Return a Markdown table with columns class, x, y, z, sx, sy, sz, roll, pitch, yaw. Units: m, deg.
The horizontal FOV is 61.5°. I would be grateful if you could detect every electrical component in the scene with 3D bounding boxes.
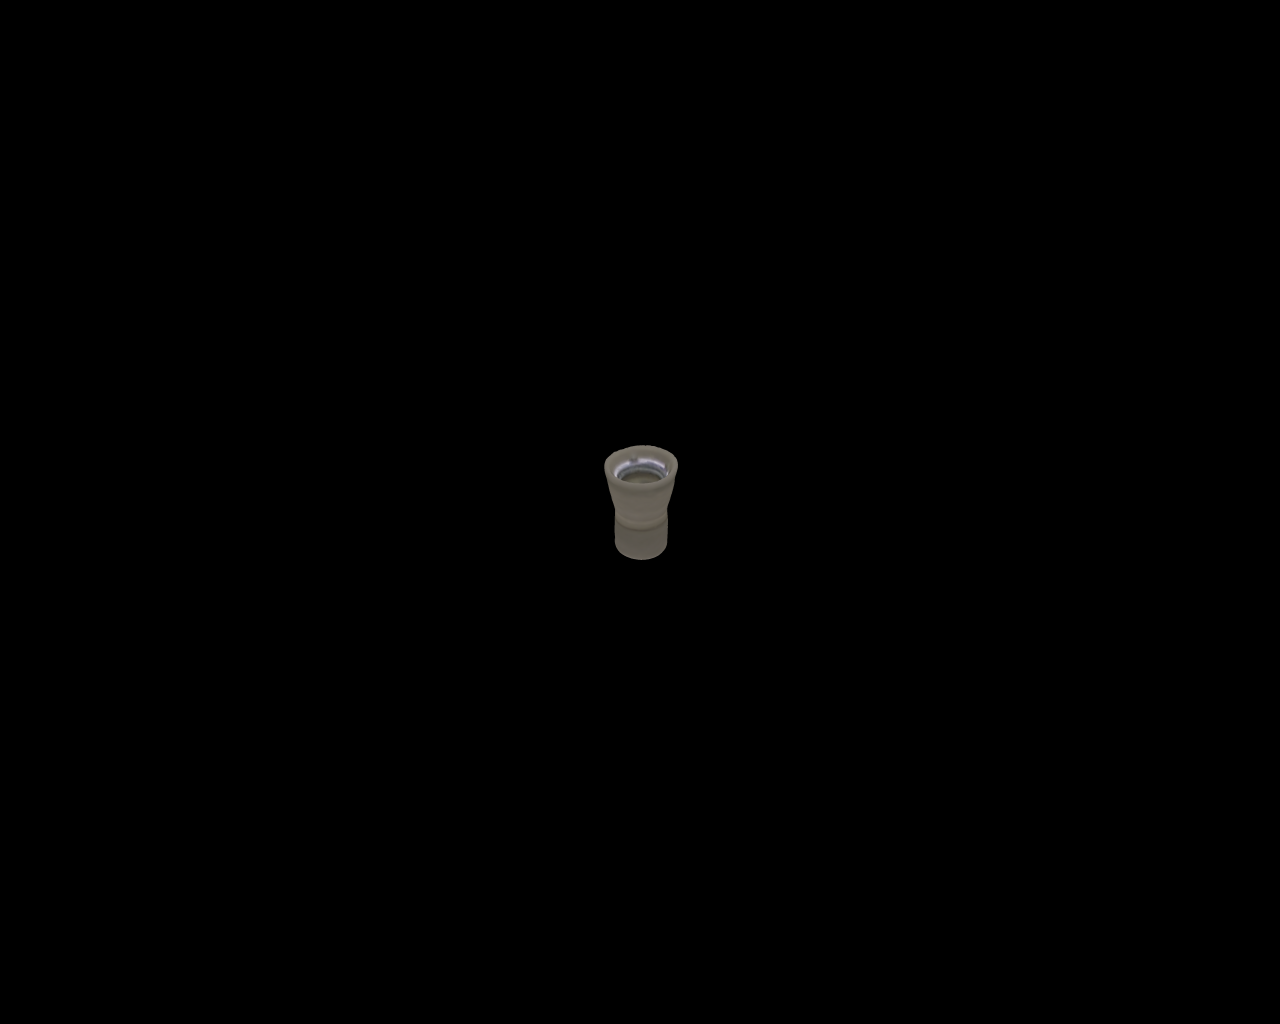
| class | x | y | z | sx | sy | sz | roll | pitch | yaw |
| --- | --- | --- | --- | --- | --- | --- | --- | --- | --- |
| electrical component | 0.001 | -0.003 | 0.650 | 0.044 | 0.065 | 0.044 | 0 | 36 | 0 |
